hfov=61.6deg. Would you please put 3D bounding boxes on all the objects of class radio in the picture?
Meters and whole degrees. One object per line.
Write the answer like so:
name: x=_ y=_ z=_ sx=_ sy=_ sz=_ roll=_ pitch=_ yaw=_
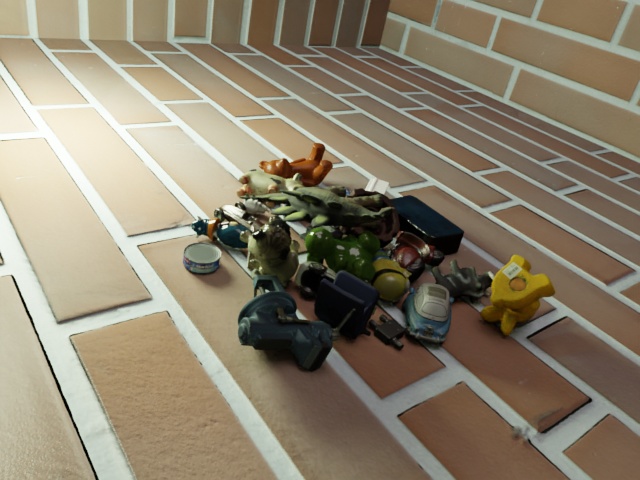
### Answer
radio: x=0.287 y=-0.042 z=1.547 sx=0.131 sy=0.073 sz=0.230 roll=-12 pitch=37 yaw=-34

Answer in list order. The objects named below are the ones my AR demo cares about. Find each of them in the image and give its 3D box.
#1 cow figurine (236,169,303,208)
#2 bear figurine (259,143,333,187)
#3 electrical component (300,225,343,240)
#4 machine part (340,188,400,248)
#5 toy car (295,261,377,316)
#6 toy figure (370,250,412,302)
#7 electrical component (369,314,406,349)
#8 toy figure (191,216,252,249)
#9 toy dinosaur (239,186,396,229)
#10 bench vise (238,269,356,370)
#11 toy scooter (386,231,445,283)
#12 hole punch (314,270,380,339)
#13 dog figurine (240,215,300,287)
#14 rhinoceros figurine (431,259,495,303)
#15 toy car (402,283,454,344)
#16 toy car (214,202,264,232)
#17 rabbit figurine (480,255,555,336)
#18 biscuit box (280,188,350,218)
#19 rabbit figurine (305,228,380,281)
cow figurine: x=-0.131 y=-0.153 z=1.572 sx=0.195 sy=0.085 sz=0.127 roll=17 pitch=38 yaw=10
bear figurine: x=-0.079 y=-0.228 z=1.666 sx=0.196 sy=0.132 sz=0.120 roll=3 pitch=50 yaw=-27
electrical component: x=-0.003 y=-0.004 z=1.402 sx=0.075 sy=0.047 sz=0.119 roll=30 pitch=36 yaw=29
machine part: x=0.134 y=-0.057 z=1.468 sx=0.179 sy=0.056 sz=0.179 roll=13 pitch=57 yaw=-20
toy car: x=0.035 y=0.112 z=1.197 sx=0.202 sy=0.073 sz=0.056 roll=26 pitch=13 yaw=21
toy figure: x=0.144 y=0.078 z=1.291 sx=0.089 sy=0.082 sz=0.180 roll=0 pitch=35 yaw=-26
electrical component: x=0.152 y=0.197 z=1.156 sx=0.063 sy=0.021 sz=0.094 roll=-17 pitch=41 yaw=-40
toy figure: x=-0.244 y=-0.019 z=1.328 sx=0.155 sy=0.064 sz=0.057 roll=16 pitch=-9 yaw=13
toy dinosaur: x=-0.012 y=-0.087 z=1.338 sx=0.198 sy=0.105 sz=0.472 roll=-1 pitch=6 yaw=-43
bench vise: x=-0.073 y=0.144 z=1.075 sx=0.223 sy=0.128 sz=0.241 roll=-2 pitch=38 yaw=-27
toy scooter: x=0.229 y=0.034 z=1.385 sx=0.135 sy=0.075 sz=0.184 roll=43 pitch=39 yaw=22
hole punch: x=0.048 y=0.138 z=1.115 sx=0.142 sy=0.115 sz=0.092 roll=27 pitch=17 yaw=19
dog figurine: x=-0.090 y=0.038 z=1.142 sx=0.121 sy=0.172 sz=0.191 roll=-38 pitch=16 yaw=-5
rhinoceros figurine: x=0.353 y=0.106 z=1.326 sx=0.190 sy=0.073 sz=0.112 roll=-9 pitch=36 yaw=-31
toy car: x=0.242 y=0.149 z=1.190 sx=0.109 sy=0.102 sz=0.162 roll=14 pitch=29 yaw=5
toy car: x=-0.193 y=-0.048 z=1.406 sx=0.202 sy=0.053 sz=0.089 roll=35 pitch=41 yaw=30
rabbit figurine: x=0.461 y=0.146 z=1.244 sx=0.162 sy=0.173 sz=0.122 roll=-49 pitch=53 yaw=-5
biscuit box: x=-0.008 y=-0.103 z=1.524 sx=0.203 sy=0.062 sz=0.059 roll=-6 pitch=43 yaw=-16
rabbit figurine: x=0.033 y=0.020 z=1.262 sx=0.170 sy=0.159 sz=0.121 roll=29 pitch=67 yaw=-27
